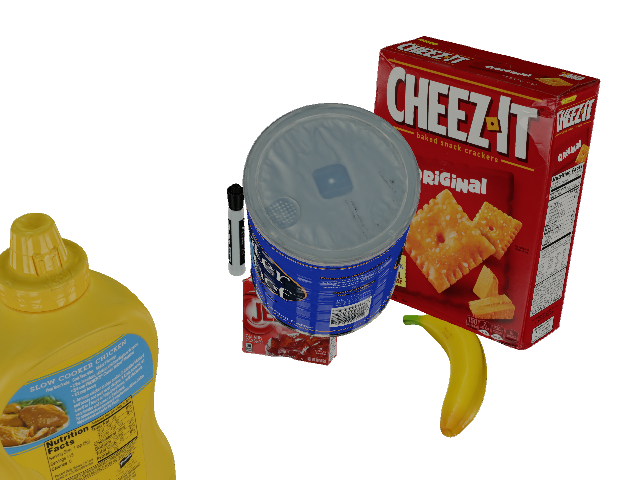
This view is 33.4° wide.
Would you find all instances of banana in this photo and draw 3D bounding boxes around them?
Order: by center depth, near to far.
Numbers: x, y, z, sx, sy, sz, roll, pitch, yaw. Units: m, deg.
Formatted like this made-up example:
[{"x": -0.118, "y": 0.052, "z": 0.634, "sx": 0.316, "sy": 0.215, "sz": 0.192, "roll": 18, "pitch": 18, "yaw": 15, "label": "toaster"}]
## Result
[{"x": 0.139, "y": 0.130, "z": 1.106, "sx": 0.069, "sy": 0.037, "sz": 0.198, "roll": -26, "pitch": 29, "yaw": 7, "label": "banana"}]

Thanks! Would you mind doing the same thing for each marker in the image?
[{"x": -0.092, "y": -0.012, "z": 1.167, "sx": 0.020, "sy": 0.121, "sz": 0.020, "roll": 2, "pitch": 40, "yaw": -2, "label": "marker"}]

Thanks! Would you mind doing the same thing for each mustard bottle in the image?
[{"x": -0.121, "y": 0.071, "z": 0.505, "sx": 0.096, "sy": 0.192, "sz": 0.058, "roll": -25, "pitch": 42, "yaw": -31, "label": "mustard bottle"}]

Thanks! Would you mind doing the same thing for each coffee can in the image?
[{"x": 0.005, "y": -0.008, "z": 0.675, "sx": 0.103, "sy": 0.103, "sz": 0.140, "roll": 0, "pitch": -23, "yaw": -2, "label": "coffee can"}]

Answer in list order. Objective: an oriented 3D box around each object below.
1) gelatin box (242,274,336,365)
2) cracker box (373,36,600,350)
[{"x": -0.029, "y": 0.073, "z": 0.998, "sx": 0.089, "sy": 0.073, "sz": 0.030, "roll": 7, "pitch": 17, "yaw": 18, "label": "gelatin box"}, {"x": 0.119, "y": -0.039, "z": 0.853, "sx": 0.164, "sy": 0.214, "sz": 0.071, "roll": 22, "pitch": 31, "yaw": 34, "label": "cracker box"}]
